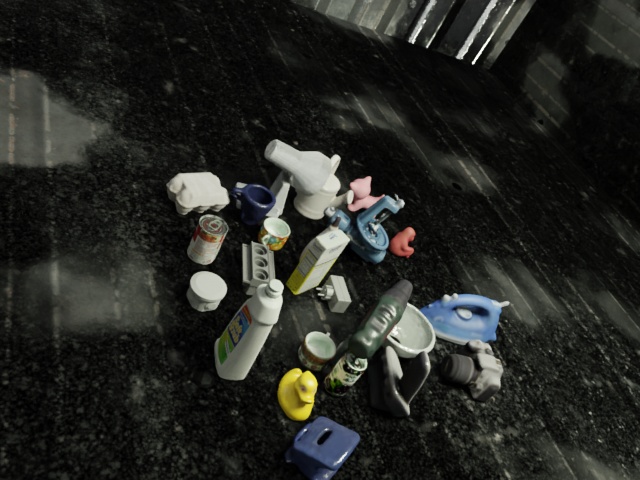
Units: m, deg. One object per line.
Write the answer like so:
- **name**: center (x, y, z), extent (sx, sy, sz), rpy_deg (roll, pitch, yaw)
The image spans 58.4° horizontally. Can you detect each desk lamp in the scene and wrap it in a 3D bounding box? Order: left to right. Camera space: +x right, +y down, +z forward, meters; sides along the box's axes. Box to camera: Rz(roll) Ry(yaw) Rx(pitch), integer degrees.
- **desk lamp**: center (-0.098, -0.164, 1.543), extent (0.204, 0.213, 0.117), rpy_deg (13, 40, -24)

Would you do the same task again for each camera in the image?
- **camera**: center (0.373, 0.309, 1.422), extent (0.137, 0.100, 0.143), rpy_deg (18, 38, -18)

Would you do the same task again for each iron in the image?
- **iron**: center (0.376, 0.192, 1.529), extent (0.259, 0.141, 0.118), rpy_deg (13, 39, -24)

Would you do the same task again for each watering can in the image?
- **watering can**: center (0.014, -0.157, 1.634), extent (0.173, 0.194, 0.101), rpy_deg (22, 36, -12)

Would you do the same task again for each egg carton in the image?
- **egg carton**: center (-0.310, -0.119, 1.458), extent (0.151, 0.069, 0.107), rpy_deg (-11, 53, -43)

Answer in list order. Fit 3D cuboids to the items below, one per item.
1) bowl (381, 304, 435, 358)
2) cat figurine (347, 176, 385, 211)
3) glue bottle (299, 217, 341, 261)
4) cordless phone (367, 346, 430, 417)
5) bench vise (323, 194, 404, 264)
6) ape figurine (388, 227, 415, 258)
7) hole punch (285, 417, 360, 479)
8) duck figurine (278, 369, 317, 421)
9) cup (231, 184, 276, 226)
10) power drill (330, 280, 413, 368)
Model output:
- **bowl**: center (0.194, 0.230, 1.407), extent (0.168, 0.074, 0.167), rpy_deg (20, 37, -16)
- **cat figurine**: center (0.138, -0.140, 1.770), extent (0.128, 0.117, 0.067), rpy_deg (22, 37, -13)
- **glue bottle**: center (0.013, 0.005, 1.458), extent (0.078, 0.173, 0.037), rpy_deg (7, 42, -30)
- **cordless phone**: center (0.185, 0.281, 1.245), extent (0.094, 0.185, 0.147), rpy_deg (15, 39, -21)
- **bench vise**: center (0.119, -0.044, 1.554), extent (0.208, 0.219, 0.121), rpy_deg (15, 39, -22)
- **ape figurine**: center (0.252, 0.002, 1.707), extent (0.076, 0.092, 0.077), rpy_deg (14, 39, -22)
- **hole punch**: center (0.005, 0.386, 1.069), extent (0.101, 0.091, 0.109), rpy_deg (41, 37, 13)
- **duck figurine**: center (-0.037, 0.297, 1.148), extent (0.078, 0.086, 0.104), rpy_deg (12, 40, -25)
- **cup**: center (-0.184, -0.088, 1.491), extent (0.118, 0.095, 0.091), rpy_deg (16, 38, -21)
- **power drill**: center (0.110, 0.204, 1.262), extent (0.075, 0.208, 0.230), rpy_deg (36, 36, 7)
